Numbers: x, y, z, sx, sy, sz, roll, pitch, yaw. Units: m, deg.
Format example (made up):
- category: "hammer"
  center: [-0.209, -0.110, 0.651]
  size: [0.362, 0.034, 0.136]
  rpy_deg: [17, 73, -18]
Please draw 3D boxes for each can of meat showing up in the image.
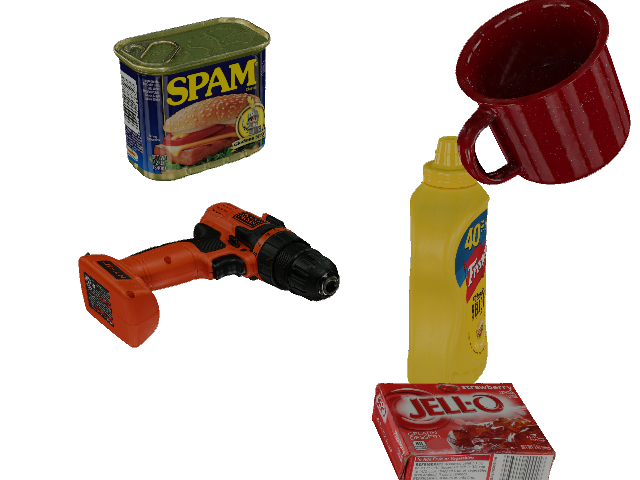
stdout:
- category: "can of meat"
  center: [-0.085, -0.096, 0.722]
  size: [0.101, 0.084, 0.058]
  rpy_deg: [-20, 38, -31]

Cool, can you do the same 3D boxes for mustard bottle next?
- category: "mustard bottle"
  center: [0.099, 0.015, 0.821]
  size: [0.058, 0.192, 0.096]
  rpy_deg: [7, 21, 25]

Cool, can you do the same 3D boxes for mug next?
- category: "mug"
  center: [0.132, -0.080, 0.652]
  size: [0.093, 0.117, 0.081]
  rpy_deg: [34, -15, 48]

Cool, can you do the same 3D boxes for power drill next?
- category: "power drill"
  center: [-0.100, 0.031, 0.931]
  size: [0.187, 0.057, 0.185]
  rpy_deg: [-19, 28, -33]

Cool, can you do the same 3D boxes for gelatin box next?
- category: "gelatin box"
  center: [0.081, 0.113, 0.622]
  size: [0.089, 0.030, 0.073]
  rpy_deg: [2, 24, -13]
